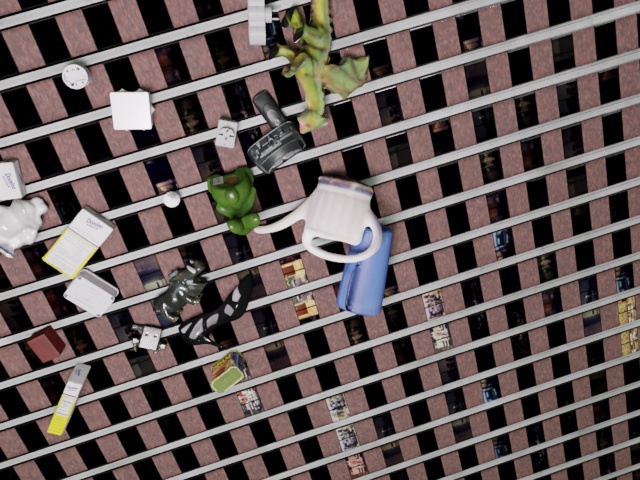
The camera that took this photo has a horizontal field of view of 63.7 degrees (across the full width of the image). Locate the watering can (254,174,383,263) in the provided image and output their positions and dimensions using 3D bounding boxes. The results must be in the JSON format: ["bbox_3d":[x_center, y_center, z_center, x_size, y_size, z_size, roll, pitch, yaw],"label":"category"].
[{"bbox_3d":[0.004,-0.069,1.363,0.348,0.103,0.225,15,86,14],"label":"watering can"}]

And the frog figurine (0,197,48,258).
[{"bbox_3d":[-0.763,-0.047,1.279,0.137,0.121,0.162,36,64,-10],"label":"frog figurine"}]

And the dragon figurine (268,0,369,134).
[{"bbox_3d":[0.020,-0.462,1.271,0.241,0.123,0.410,22,91,-34],"label":"dragon figurine"}]
